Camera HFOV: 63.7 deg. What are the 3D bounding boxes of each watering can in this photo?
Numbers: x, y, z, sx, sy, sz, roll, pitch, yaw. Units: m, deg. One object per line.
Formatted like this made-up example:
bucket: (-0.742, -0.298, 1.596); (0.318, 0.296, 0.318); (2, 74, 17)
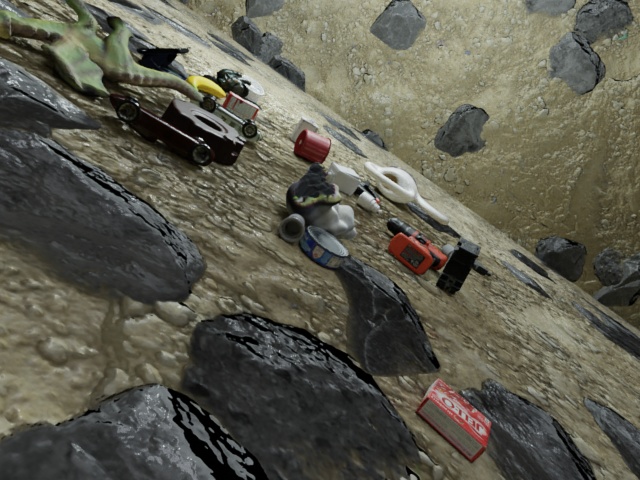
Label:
watering can: (0.302, -0.167, 1.801); (0.349, 0.103, 0.226); (36, 17, 6)

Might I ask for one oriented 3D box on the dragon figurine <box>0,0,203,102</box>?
dragon figurine: (-0.424, -0.334, 0.994); (0.408, 0.120, 0.249); (26, 36, -21)

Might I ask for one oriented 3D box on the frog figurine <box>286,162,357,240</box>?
frog figurine: (0.003, -0.051, 1.014); (0.139, 0.124, 0.156); (37, -22, 36)
